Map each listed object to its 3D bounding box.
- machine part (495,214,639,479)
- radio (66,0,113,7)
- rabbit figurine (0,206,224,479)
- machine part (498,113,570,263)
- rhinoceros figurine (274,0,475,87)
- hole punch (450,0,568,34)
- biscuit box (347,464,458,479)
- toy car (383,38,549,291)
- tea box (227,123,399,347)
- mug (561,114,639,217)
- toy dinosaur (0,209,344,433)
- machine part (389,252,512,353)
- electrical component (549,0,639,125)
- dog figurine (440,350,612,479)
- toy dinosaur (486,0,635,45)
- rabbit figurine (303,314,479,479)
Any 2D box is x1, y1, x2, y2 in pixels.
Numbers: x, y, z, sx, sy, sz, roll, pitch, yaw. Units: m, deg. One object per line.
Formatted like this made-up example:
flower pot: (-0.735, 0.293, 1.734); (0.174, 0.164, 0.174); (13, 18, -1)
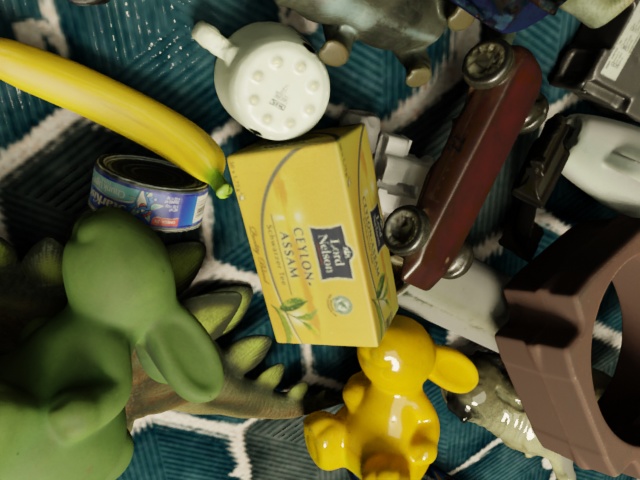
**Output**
machine part: (0.271, 0.094, 0.504); (0.201, 0.087, 0.200); (-34, 105, -26)
radio: (-0.111, -0.260, 0.324); (0.229, 0.073, 0.131); (-39, 118, 7)
rabbit figurine: (-0.140, 0.068, 0.344); (0.159, 0.121, 0.170); (30, 77, -31)
machine part: (0.194, -0.041, 0.487); (0.039, 0.084, 0.138); (16, 144, 19)
rhinoceros figurine: (0.020, -0.179, 0.376); (0.190, 0.112, 0.073); (8, 139, -31)
hole punch: (0.108, -0.189, 0.338); (0.116, 0.092, 0.142); (-40, 79, -12)
biscuit box: (0.123, 0.309, 0.650); (0.202, 0.063, 0.059); (37, 100, -26)
toy car: (0.113, -0.057, 0.425); (0.089, 0.053, 0.202); (23, 95, -48)
tea box: (-0.001, -0.001, 0.441); (0.098, 0.068, 0.169); (-4, 110, 27)
mug: (0.272, -0.069, 0.496); (0.107, 0.110, 0.080); (22, 115, -9)
toy dinosaur: (-0.152, 0.097, 0.461); (0.470, 0.105, 0.198); (35, 98, -37)
machine part: (0.138, 0.053, 0.529); (0.243, 0.079, 0.079); (25, 106, -23)
electrical component: (0.292, -0.165, 0.479); (0.134, 0.058, 0.114); (17, 111, -21)
dog figurine: (0.246, 0.167, 0.592); (0.172, 0.121, 0.190); (-46, 109, -5)
toy dinosaur: (0.196, -0.294, 0.367); (0.192, 0.131, 0.404); (35, 112, -9)
rabbit figurine: (0.077, 0.146, 0.513); (0.162, 0.122, 0.173); (-17, 118, -32)
